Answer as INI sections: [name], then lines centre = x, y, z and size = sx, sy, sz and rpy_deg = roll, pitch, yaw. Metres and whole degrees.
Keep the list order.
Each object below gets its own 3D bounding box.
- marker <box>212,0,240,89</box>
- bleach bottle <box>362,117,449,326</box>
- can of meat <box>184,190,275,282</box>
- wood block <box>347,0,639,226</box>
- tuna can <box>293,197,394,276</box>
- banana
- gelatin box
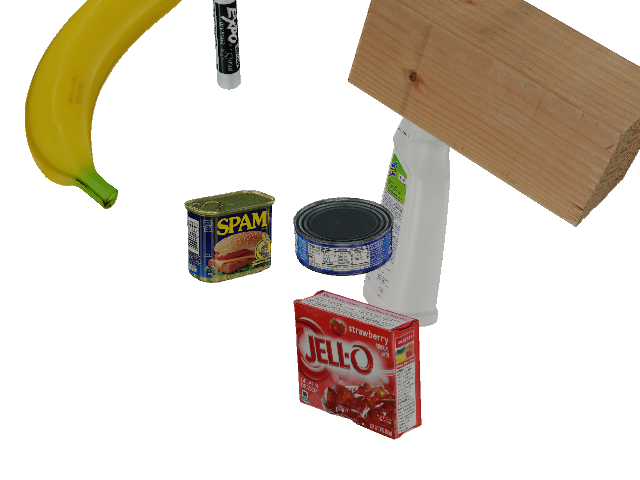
[marker]
centre = -0.072, -0.168, 0.811
size = 0.020, 0.020, 0.121
rpy_deg = 0, -44, -1
[bleach bottle]
centre = 0.105, -0.038, 1.170
size = 0.068, 0.251, 0.103
rpy_deg = 0, 22, -23
[can of meat]
centre = -0.102, -0.005, 1.207
size = 0.101, 0.084, 0.058
rpy_deg = -13, 23, -37
[wood block]
centre = 0.135, -0.115, 0.784
size = 0.206, 0.091, 0.090
rpy_deg = 35, 46, 19
[tuna can]
centre = 0.020, -0.004, 0.914
size = 0.086, 0.034, 0.086
rpy_deg = -2, 28, 1
[banana]
centre = -0.127, -0.101, 0.622
size = 0.069, 0.197, 0.037
rpy_deg = 17, -33, -7
[gelatin box]
centre = 0.022, 0.078, 0.683
size = 0.030, 0.073, 0.089
rpy_deg = -19, 23, -42
